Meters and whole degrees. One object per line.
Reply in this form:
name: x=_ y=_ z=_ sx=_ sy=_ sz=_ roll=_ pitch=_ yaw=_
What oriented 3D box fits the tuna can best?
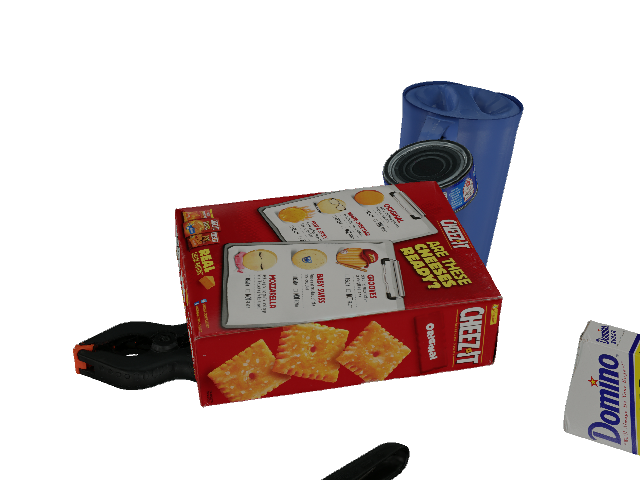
tuna can: x=0.101 y=-0.058 z=0.986 sx=0.086 sy=0.034 sz=0.086 roll=-10 pitch=37 yaw=7

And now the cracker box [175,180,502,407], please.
cracker box: x=0.005 y=0.034 z=0.794 sx=0.213 sy=0.072 sz=0.164 roll=-6 pitch=35 yaw=-9

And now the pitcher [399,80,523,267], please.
pitcher: x=0.142 y=-0.049 z=1.214 sx=0.149 sy=0.243 sz=0.145 roll=-4 pitch=27 yaw=-20

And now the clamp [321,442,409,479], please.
clamp: x=-0.028 y=0.187 z=0.671 sx=0.210 sy=0.036 sz=0.164 roll=-2 pitch=28 yaw=4

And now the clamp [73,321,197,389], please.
clamp: x=-0.134 y=0.096 z=0.973 sx=0.171 sy=0.039 sz=0.120 roll=4 pitch=27 yaw=-3

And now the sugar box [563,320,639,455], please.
sugar box: x=0.289 y=0.134 z=0.855 sx=0.176 sy=0.093 sz=0.048 roll=13 pitch=26 yaw=20
